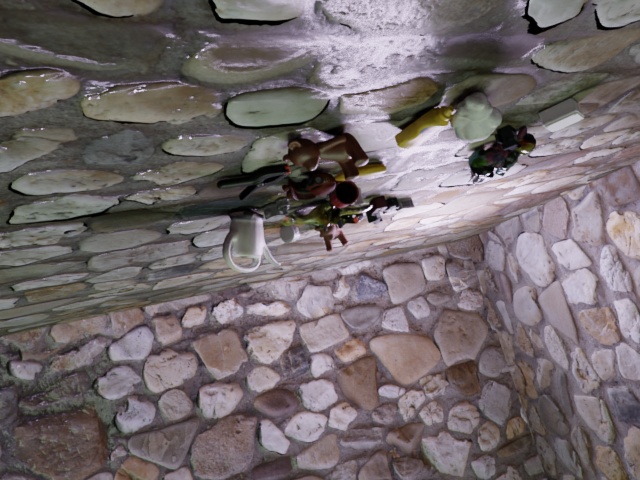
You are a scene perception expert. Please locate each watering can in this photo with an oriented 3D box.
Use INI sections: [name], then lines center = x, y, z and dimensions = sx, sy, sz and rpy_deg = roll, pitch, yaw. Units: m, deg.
[watering can]
center = -0.245, 0.006, 1.892
dimensions = 0.104, 0.225, 0.347
rpy_deg = 0, 177, 27

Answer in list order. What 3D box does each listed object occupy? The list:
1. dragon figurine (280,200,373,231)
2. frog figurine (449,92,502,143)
[dragon figurine]
center = 0.006, -0.104, 2.074
dimensions = 0.242, 0.122, 0.412
rpy_deg = -2, -175, 43
[frog figurine]
center = 0.425, -0.331, 1.394
dimensions = 0.137, 0.123, 0.159
rpy_deg = 4, 180, 1
